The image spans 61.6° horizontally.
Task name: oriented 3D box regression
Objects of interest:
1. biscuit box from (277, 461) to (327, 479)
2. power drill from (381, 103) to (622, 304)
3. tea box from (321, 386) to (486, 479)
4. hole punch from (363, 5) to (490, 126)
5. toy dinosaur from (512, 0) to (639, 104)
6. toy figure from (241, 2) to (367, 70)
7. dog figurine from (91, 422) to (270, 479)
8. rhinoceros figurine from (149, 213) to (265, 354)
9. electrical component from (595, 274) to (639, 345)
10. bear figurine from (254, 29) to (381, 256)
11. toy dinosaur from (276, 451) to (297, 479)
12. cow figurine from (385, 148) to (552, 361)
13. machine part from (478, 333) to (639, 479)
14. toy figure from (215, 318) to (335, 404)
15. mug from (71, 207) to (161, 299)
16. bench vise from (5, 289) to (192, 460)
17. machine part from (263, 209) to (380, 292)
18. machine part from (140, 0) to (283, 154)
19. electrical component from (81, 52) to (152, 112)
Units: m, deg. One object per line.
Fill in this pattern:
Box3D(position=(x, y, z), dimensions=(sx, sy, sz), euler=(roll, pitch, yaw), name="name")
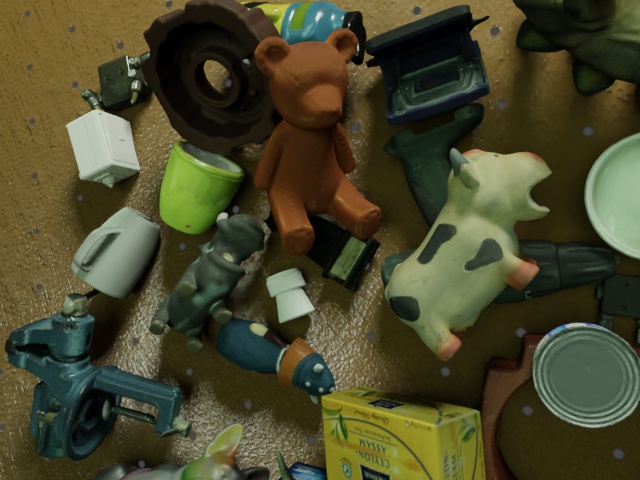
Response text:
Box3D(position=(0.048, 0.311, 0.602), dimensions=(0.203, 0.059, 0.062), euler=(6, 92, 20), name="biscuit box")
Box3D(position=(0.166, -0.032, 0.567), dimensions=(0.232, 0.086, 0.207), euler=(-17, 91, 20), name="power drill")
Box3D(position=(0.079, 0.212, 0.548), dimensions=(0.170, 0.068, 0.098), euler=(-10, 83, 52), name="tea box")
Box3D(position=(0.116, -0.179, 0.565), dimensions=(0.142, 0.116, 0.092), euler=(-17, 100, 22), name="hole punch")
Box3D(position=(0.238, -0.215, 0.472), dimensions=(0.471, 0.198, 0.105), euler=(44, 93, 4), name="toy dinosaur")
Box3D(position=(-0.033, -0.238, 0.631), dimensions=(0.180, 0.089, 0.082), euler=(6, 121, 22), name="toy figure")
Box3D(position=(-0.178, 0.307, 0.661), dimensions=(0.219, 0.191, 0.108), euler=(-28, 98, -13), name="dog figurine")
Box3D(position=(-0.132, 0.051, 0.651), dimensions=(0.073, 0.112, 0.190), euler=(33, 117, -15), name="rhinoceros figurine")
Box3D(position=(0.311, 0.056, 0.538), dimensions=(0.063, 0.021, 0.094), euler=(9, 92, 19), name="electrical component")
Box3D(position=(-0.001, -0.101, 0.549), dimensions=(0.132, 0.120, 0.195), euler=(57, 150, 40), name="bear figurine")
Box3D(position=(-0.004, 0.435, 0.559), dimensions=(0.192, 0.131, 0.404), euler=(12, 99, -4), name="toy dinosaur")
Box3D(position=(0.135, 0.001, 0.498), dimensions=(0.127, 0.085, 0.195), euler=(41, 108, 8), name="cow figurine")
Box3D(position=(0.257, 0.199, 0.520), dimensions=(0.202, 0.087, 0.201), euler=(6, 90, 20), name="machine part")
Box3D(position=(-0.049, 0.138, 0.641), dimensions=(0.155, 0.064, 0.058), euler=(20, 58, 14), name="toy figure")
Box3D(position=(-0.266, 0.008, 0.698), dimensions=(0.081, 0.109, 0.107), euler=(31, 85, 23), name="mug")
Box3D(position=(-0.273, 0.185, 0.683), dimensions=(0.241, 0.129, 0.223), euler=(14, 89, 9), name="bench vise")
Box3D(position=(-0.001, -0.002, 0.640), dimensions=(0.139, 0.039, 0.084), euler=(29, 106, 15), name="machine part")
Box3D(position=(-0.113, -0.186, 0.611), dimensions=(0.180, 0.056, 0.179), euler=(12, 130, 14), name="machine part")
Box3D(position=(-0.273, -0.211, 0.733), dimensions=(0.102, 0.045, 0.078), euler=(-8, 88, 18), name="electrical component")
